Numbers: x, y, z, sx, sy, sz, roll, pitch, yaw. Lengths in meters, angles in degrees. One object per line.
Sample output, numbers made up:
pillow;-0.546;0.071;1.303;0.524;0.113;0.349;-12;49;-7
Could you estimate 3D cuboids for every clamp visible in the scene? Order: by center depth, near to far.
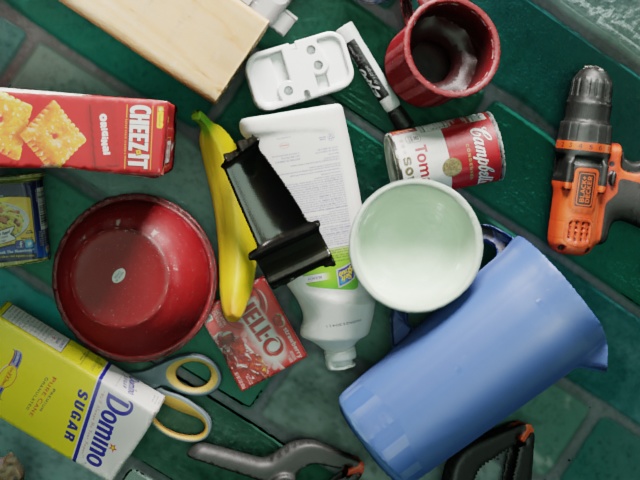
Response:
clamp;-0.040;0.251;1.042;0.171;0.039;0.120;-4;98;-5
clamp;0.136;0.261;1.042;0.164;0.036;0.210;32;81;-15

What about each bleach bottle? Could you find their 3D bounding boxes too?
bleach bottle;-0.007;0.001;1.016;0.102;0.068;0.251;-9;97;-2

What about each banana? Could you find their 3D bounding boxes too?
banana;-0.089;-0.024;1.005;0.037;0.069;0.198;-8;95;32

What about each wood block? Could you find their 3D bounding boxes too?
wood block;-0.157;-0.218;0.972;0.206;0.091;0.090;34;91;-7

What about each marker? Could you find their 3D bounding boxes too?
marker;0.055;-0.155;1.030;0.020;0.020;0.121;-32;96;-2

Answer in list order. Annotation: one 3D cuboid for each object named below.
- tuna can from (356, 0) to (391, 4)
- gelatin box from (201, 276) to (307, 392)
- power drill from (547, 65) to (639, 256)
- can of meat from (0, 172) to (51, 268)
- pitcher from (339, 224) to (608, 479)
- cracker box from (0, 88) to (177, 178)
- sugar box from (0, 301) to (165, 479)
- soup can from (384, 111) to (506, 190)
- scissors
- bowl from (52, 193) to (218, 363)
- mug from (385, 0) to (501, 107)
tuna can;0.053;-0.270;1.014;0.086;0.034;0.086;0;94;-5
gelatin box;-0.065;0.090;1.032;0.073;0.030;0.089;-28;96;-2
power drill;0.320;-0.069;1.041;0.187;0.057;0.184;7;97;-2
can of meat;-0.304;-0.017;0.991;0.102;0.057;0.084;-6;96;-6
pitcher;0.134;0.110;1.010;0.243;0.149;0.145;-39;117;2
cracker box;-0.237;-0.094;0.938;0.213;0.164;0.072;4;96;-5
sugar box;-0.245;0.144;1.005;0.176;0.048;0.093;32;108;-4
soup can;0.118;-0.079;1.017;0.102;0.068;0.068;-12;95;-3
scissors;-0.181;0.121;1.031;0.201;0.016;0.096;36;94;-7
bowl;-0.179;0.035;0.992;0.162;0.055;0.162;0;88;5
mug;0.104;-0.181;0.995;0.093;0.082;0.117;-26;92;-15
